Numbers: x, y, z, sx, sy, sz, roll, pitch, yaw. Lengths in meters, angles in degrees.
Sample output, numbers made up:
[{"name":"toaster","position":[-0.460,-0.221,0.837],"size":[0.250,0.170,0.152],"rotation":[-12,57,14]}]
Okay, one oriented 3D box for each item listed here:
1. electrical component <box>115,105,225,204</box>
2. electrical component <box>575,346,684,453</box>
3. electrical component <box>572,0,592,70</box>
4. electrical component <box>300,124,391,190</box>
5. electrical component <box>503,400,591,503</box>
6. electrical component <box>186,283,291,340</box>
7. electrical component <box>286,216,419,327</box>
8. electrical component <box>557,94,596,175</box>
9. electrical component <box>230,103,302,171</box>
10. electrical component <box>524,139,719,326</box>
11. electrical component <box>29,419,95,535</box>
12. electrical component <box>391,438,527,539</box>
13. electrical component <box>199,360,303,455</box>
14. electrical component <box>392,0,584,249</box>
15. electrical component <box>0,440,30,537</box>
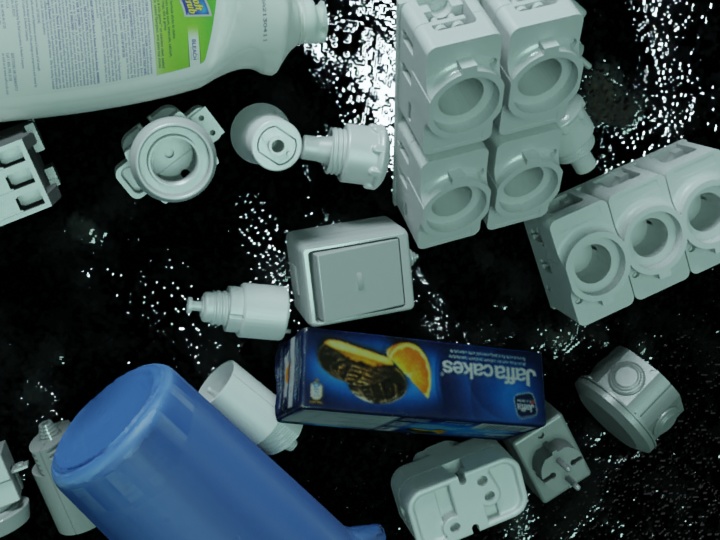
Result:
[{"name":"electrical component","position":[-0.129,-0.078,0.733],"size":[0.078,0.057,0.058],"rotation":[-38,111,-3]},{"name":"electrical component","position":[0.218,0.105,0.870],"size":[0.051,0.080,0.080],"rotation":[-44,111,-7]},{"name":"electrical component","position":[0.138,-0.164,0.791],"size":[0.077,0.047,0.065],"rotation":[35,93,-21]},{"name":"electrical component","position":[-0.011,-0.084,0.773],"size":[0.062,0.048,0.048],"rotation":[7,103,-11]},{"name":"electrical component","position":[0.155,0.152,0.865],"size":[0.047,0.077,0.065],"rotation":[-31,111,-6]},{"name":"electrical component","position":[-0.086,0.029,0.783],"size":[0.078,0.040,0.040],"rotation":[6,103,-17]},{"name":"electrical component","position":[0.000,0.000,0.788],"size":[0.096,0.061,0.061],"rotation":[-10,107,-13]},{"name":"electrical component","position":[0.158,-0.100,0.817],"size":[0.048,0.048,0.062],"rotation":[-41,119,-2]},{"name":"electrical component","position":[-0.063,-0.090,0.744],"size":[0.044,0.065,0.044],"rotation":[-4,106,-15]},{"name":"electrical component","position":[0.216,-0.030,0.842],"size":[0.150,0.062,0.089],"rotation":[-24,110,-9]},{"name":"electrical component","position":[-0.212,0.145,0.776],"size":[0.043,0.043,0.081],"rotation":[-21,109,-10]},{"name":"electrical component","position":[0.077,0.174,0.858],"size":[0.095,0.059,0.053],"rotation":[-20,109,-10]},{"name":"electrical component","position":[-0.079,0.109,0.805],"size":[0.081,0.043,0.043],"rotation":[42,90,-21]},{"name":"electrical component","position":[0.083,-0.101,0.735],"size":[0.105,0.060,0.186],"rotation":[-15,143,-11]},{"name":"electrical component","position":[-0.265,0.159,0.765],"size":[0.066,0.048,0.055],"rotation":[-21,102,-10]}]
